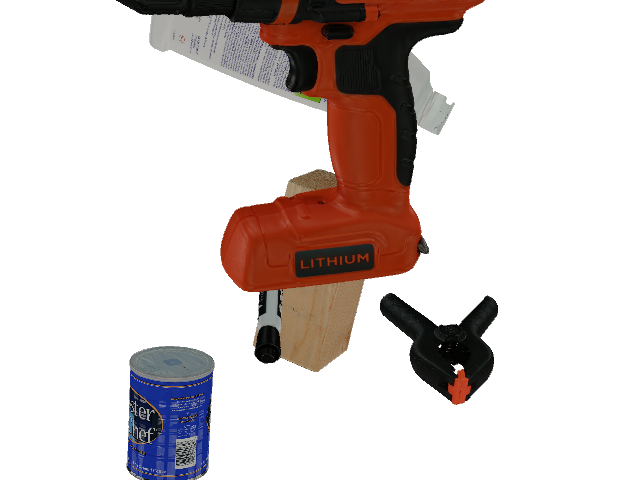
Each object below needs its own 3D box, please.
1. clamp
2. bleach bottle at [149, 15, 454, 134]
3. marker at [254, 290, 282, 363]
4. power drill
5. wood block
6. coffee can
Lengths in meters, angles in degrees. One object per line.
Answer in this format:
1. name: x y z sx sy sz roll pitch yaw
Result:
1. clamp: 0.133 0.098 1.036 0.120 0.039 0.171 -8 30 -8
2. bleach bottle: -0.012 -0.150 0.868 0.251 0.068 0.103 27 -34 2
3. marker: -0.037 0.049 0.796 0.020 0.020 0.121 0 34 0
4. power drill: -0.010 -0.067 0.517 0.184 0.188 0.057 -5 33 -15
5. wood block: -0.002 0.033 1.238 0.090 0.206 0.090 20 20 20
6. coffee can: -0.185 0.213 1.311 0.103 0.140 0.103 4 15 -1
